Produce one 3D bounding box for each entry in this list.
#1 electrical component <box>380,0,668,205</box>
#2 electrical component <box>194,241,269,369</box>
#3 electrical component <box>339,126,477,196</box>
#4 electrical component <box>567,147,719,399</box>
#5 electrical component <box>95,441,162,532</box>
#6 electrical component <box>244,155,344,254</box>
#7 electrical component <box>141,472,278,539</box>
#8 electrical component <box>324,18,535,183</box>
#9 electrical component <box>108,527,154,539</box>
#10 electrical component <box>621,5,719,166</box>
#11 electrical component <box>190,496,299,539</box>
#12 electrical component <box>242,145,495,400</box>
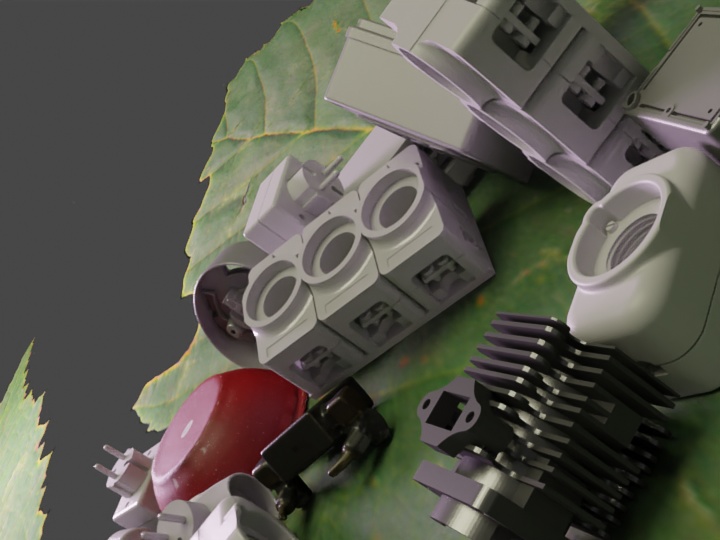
[{"bbox_3d":[0.091,-0.096,0.547,0.061,0.150,0.089,-54,31,6],"label":"electrical component"},{"bbox_3d":[-0.085,0.028,0.873,0.099,0.099,0.064,-40,17,36],"label":"electrical component"},{"bbox_3d":[0.020,-0.051,0.801,0.150,0.062,0.089,-52,19,8],"label":"electrical component"},{"bbox_3d":[0.129,-0.001,0.456,0.054,0.059,0.095,-26,34,55],"label":"electrical component"},{"bbox_3d":[-0.181,0.171,0.883,0.047,0.077,0.065,-36,26,41],"label":"electrical component"},{"bbox_3d":[-0.037,-0.052,0.766,0.077,0.047,0.065,-42,22,33],"label":"electrical component"},{"bbox_3d":[-0.105,0.170,0.701,0.077,0.079,0.044,-48,48,20],"label":"electrical component"},{"bbox_3d":[0.052,-0.104,0.672,0.109,0.109,0.056,25,97,29],"label":"electrical component"},{"bbox_3d":[-0.185,0.226,0.853,0.078,0.040,0.040,-25,34,56],"label":"electrical component"},{"bbox_3d":[0.170,-0.075,0.482,0.061,0.061,0.096,-53,19,5],"label":"electrical component"},{"bbox_3d":[-0.069,0.179,0.631,0.059,0.054,0.095,-51,19,9],"label":"electrical component"},{"bbox_3d":[0.000,0.000,0.694,0.150,0.062,0.089,-37,39,20],"label":"electrical component"}]
